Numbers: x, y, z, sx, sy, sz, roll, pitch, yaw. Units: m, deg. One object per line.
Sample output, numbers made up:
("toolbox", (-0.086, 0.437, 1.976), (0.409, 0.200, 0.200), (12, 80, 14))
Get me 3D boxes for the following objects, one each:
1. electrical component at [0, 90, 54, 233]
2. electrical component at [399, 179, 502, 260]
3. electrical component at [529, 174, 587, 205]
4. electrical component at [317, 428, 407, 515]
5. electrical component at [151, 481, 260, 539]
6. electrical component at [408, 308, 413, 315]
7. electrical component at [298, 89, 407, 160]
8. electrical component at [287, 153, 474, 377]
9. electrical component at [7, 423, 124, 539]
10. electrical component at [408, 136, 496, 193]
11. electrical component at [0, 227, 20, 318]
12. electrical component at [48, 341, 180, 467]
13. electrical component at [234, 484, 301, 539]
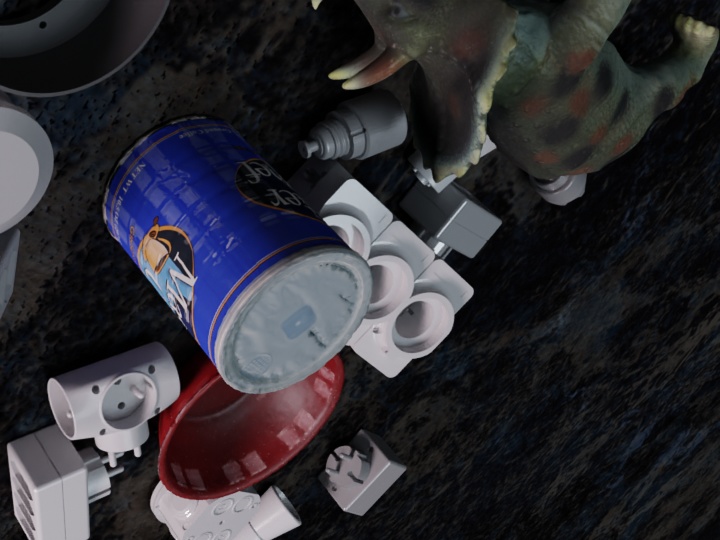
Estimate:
("electrical component", (-0.198, -0.057, 0.532), (0.080, 0.051, 0.080), (-28, 144, -23))
("electrical component", (0.059, -0.030, 0.841), (0.076, 0.047, 0.066), (-51, 146, 11))
("electrical component", (0.161, -0.082, 0.896), (0.043, 0.043, 0.062), (-50, 145, 9))
("electrical component", (-0.007, 0.187, 1.010), (0.065, 0.047, 0.077), (-47, 147, 5))
("electrical component", (-0.126, 0.189, 0.881), (0.080, 0.051, 0.080), (-28, 144, -23))
("electrical component", (0.025, 0.019, 0.845), (0.035, 0.061, 0.035), (-27, 143, -22))
("electrical component", (-0.005, -0.092, 0.709), (0.078, 0.040, 0.040), (-25, 142, -27))
("electrical component", (0.000, 0.000, 0.755), (0.089, 0.061, 0.150), (-47, 128, 4))
("electrical component", (-0.201, 0.149, 0.759), (0.076, 0.047, 0.083), (-21, 140, -31))
("electrical component", (0.068, -0.089, 0.792), (0.065, 0.044, 0.044), (-42, 147, 6))
("electrical component", (-0.228, 0.010, 0.562), (0.076, 0.083, 0.047), (14, 125, -9))
("electrical component", (-0.164, 0.097, 0.732), (0.077, 0.044, 0.079), (-19, 118, -33))
("electrical component", (-0.092, 0.232, 0.976), (0.065, 0.044, 0.044), (-37, 147, -3))
